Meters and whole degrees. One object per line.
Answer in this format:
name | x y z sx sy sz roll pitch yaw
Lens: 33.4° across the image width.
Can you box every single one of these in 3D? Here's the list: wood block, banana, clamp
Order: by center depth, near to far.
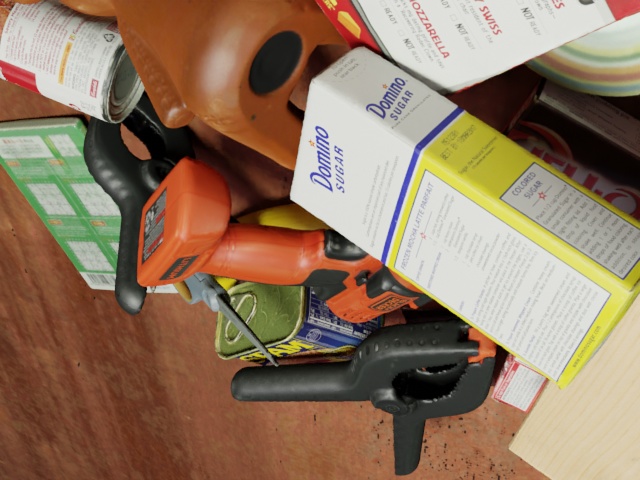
wood block | 0.190 0.056 0.570 0.091 0.090 0.206 34 140 17
clamp | -0.101 -0.033 0.722 0.039 0.120 0.171 -35 66 42
clamp | 0.058 0.107 0.743 0.164 0.036 0.210 33 140 -26
banana | -0.036 0.004 0.778 0.069 0.037 0.198 20 152 -32

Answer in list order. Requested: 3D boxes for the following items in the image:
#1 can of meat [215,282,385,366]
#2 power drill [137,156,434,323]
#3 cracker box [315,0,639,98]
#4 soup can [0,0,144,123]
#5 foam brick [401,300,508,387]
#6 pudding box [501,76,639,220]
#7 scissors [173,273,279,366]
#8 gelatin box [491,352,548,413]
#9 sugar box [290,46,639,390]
can of meat | -0.014 0.064 0.791 0.083 0.057 0.102 21 152 -36
power drill | -0.004 0.001 0.639 0.187 0.057 0.185 11 156 -22
cracker box | 0.070 -0.161 0.458 0.164 0.072 0.214 52 146 -13
soup can | -0.166 -0.124 0.685 0.102 0.068 0.068 23 142 7
foam brick | 0.097 0.057 0.739 0.053 0.051 0.078 2 135 31
pudding box | 0.153 -0.033 0.612 0.113 0.039 0.090 28 140 -1
scissors | -0.082 0.021 0.758 0.202 0.016 0.096 21 131 63
gelatin box | 0.145 0.060 0.696 0.030 0.073 0.089 24 143 8
sugar box | 0.069 -0.011 0.518 0.176 0.048 0.093 38 146 18
